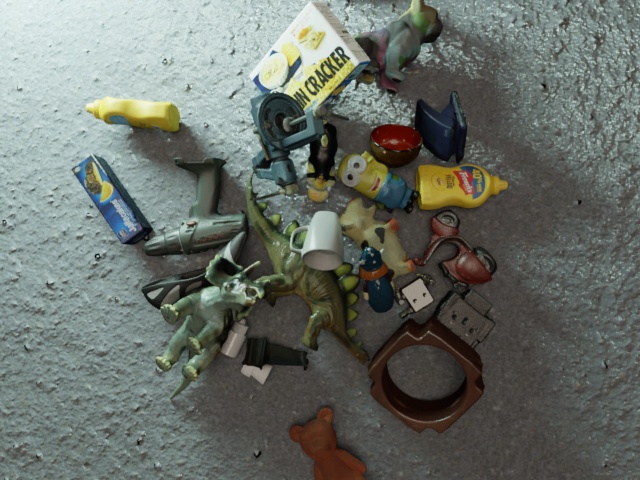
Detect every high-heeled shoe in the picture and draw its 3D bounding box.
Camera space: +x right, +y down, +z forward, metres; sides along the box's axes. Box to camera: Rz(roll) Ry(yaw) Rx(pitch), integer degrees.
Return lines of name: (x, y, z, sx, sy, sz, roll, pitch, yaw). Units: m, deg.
high-heeled shoe: (-0.266, 0.056, 1.138, 0.145, 0.086, 0.248, 31, 103, -11)

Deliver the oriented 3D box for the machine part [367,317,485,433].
machine part: (0.217, 0.276, 1.106, 0.201, 0.087, 0.201, 38, 110, 1)

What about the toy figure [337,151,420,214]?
toy figure: (0.121, -0.119, 1.155, 0.180, 0.089, 0.082, 26, 76, -7)

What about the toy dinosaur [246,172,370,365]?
toy dinosaur: (-0.040, 0.068, 1.142, 0.198, 0.105, 0.471, -41, 87, -9)

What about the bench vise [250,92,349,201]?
bench vise: (-0.062, -0.202, 1.076, 0.129, 0.241, 0.223, -6, 88, -38)

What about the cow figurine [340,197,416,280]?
cow figurine: (0.111, 0.000, 1.150, 0.127, 0.085, 0.194, -24, 92, -1)

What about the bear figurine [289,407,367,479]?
bear figurine: (0.023, 0.461, 1.109, 0.120, 0.132, 0.195, -27, 94, -1)

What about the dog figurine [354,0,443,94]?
dog figurine: (0.156, -0.440, 1.157, 0.192, 0.108, 0.219, 21, 84, 4)

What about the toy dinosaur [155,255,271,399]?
toy dinosaur: (-0.226, 0.172, 1.089, 0.131, 0.404, 0.192, 43, 48, 9)

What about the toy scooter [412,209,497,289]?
toy scooter: (0.278, 0.038, 1.150, 0.135, 0.075, 0.184, -40, 85, 0)

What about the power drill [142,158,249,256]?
power drill: (-0.274, -0.073, 1.156, 0.232, 0.086, 0.207, -4, 84, -1)

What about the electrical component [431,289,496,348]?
electrical component: (0.303, 0.172, 1.152, 0.115, 0.058, 0.134, 37, 89, 0)

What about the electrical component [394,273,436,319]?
electrical component: (0.205, 0.116, 1.160, 0.102, 0.045, 0.078, -26, 86, 0)

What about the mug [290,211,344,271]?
mug: (-0.002, -0.003, 1.078, 0.110, 0.080, 0.107, 3, 55, 9)

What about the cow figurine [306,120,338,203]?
cow figurine: (0.006, -0.166, 1.148, 0.068, 0.098, 0.167, 2, 88, -6)

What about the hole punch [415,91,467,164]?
hole punch: (0.255, -0.234, 1.129, 0.092, 0.142, 0.116, -9, 57, -1)

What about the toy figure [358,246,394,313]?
toy figure: (0.111, 0.077, 1.089, 0.064, 0.058, 0.154, -39, 123, -36)

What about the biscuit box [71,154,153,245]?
biscuit box: (-0.449, -0.086, 1.165, 0.059, 0.063, 0.202, -36, 88, 0)

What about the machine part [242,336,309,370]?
machine part: (-0.092, 0.246, 1.145, 0.139, 0.084, 0.039, 12, 127, -5)
